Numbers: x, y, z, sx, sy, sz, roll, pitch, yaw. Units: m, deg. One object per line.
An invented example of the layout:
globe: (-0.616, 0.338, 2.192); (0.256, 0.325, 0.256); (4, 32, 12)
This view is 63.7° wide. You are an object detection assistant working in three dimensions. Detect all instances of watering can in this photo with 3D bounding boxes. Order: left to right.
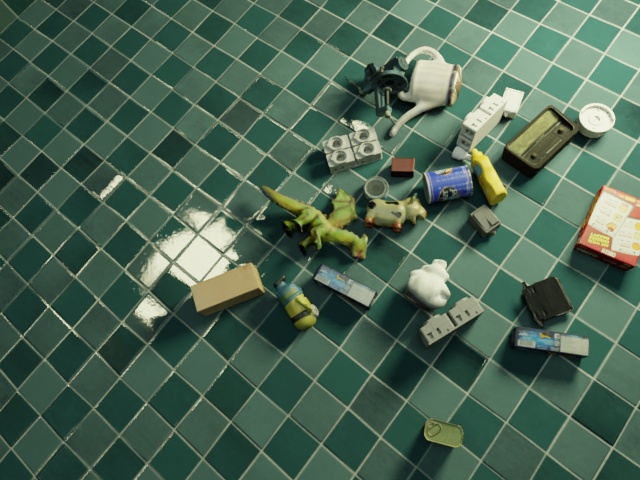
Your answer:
watering can: (0.372, -0.512, 1.809); (0.225, 0.103, 0.350); (12, 83, 15)

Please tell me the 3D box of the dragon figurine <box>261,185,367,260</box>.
dragon figurine: (0.005, -0.086, 1.716); (0.245, 0.119, 0.415); (-30, 70, -21)

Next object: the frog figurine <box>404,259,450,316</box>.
frog figurine: (0.339, 0.131, 1.561); (0.139, 0.121, 0.159); (36, 90, 37)
